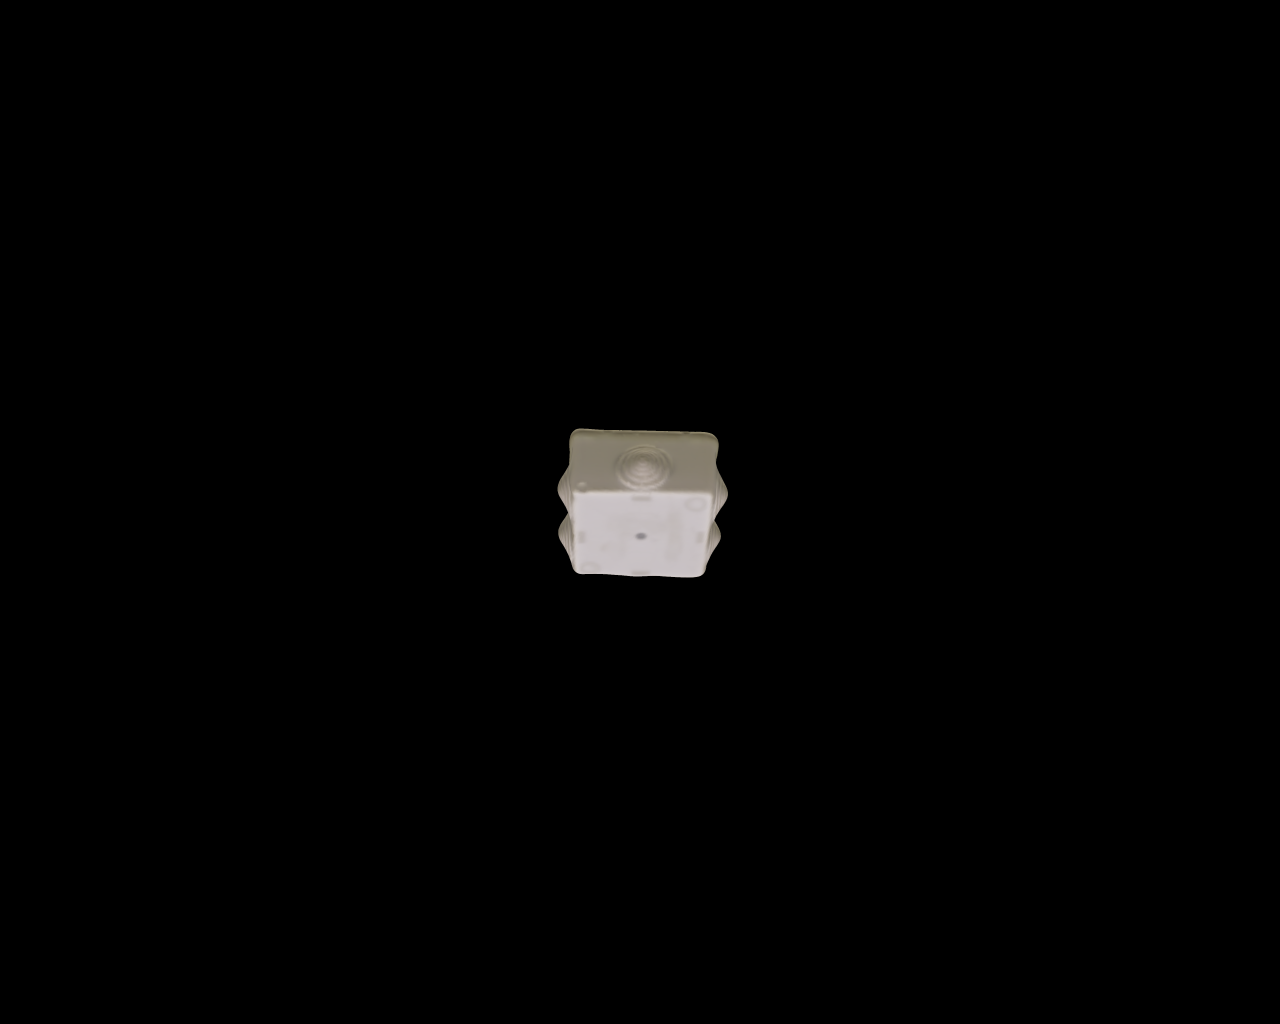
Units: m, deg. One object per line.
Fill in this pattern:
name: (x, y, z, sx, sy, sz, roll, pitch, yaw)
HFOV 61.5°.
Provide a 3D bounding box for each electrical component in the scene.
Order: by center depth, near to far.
electrical component: (0.001, -0.003, 0.650, 0.100, 0.048, 0.099, 2, -40, -2)
